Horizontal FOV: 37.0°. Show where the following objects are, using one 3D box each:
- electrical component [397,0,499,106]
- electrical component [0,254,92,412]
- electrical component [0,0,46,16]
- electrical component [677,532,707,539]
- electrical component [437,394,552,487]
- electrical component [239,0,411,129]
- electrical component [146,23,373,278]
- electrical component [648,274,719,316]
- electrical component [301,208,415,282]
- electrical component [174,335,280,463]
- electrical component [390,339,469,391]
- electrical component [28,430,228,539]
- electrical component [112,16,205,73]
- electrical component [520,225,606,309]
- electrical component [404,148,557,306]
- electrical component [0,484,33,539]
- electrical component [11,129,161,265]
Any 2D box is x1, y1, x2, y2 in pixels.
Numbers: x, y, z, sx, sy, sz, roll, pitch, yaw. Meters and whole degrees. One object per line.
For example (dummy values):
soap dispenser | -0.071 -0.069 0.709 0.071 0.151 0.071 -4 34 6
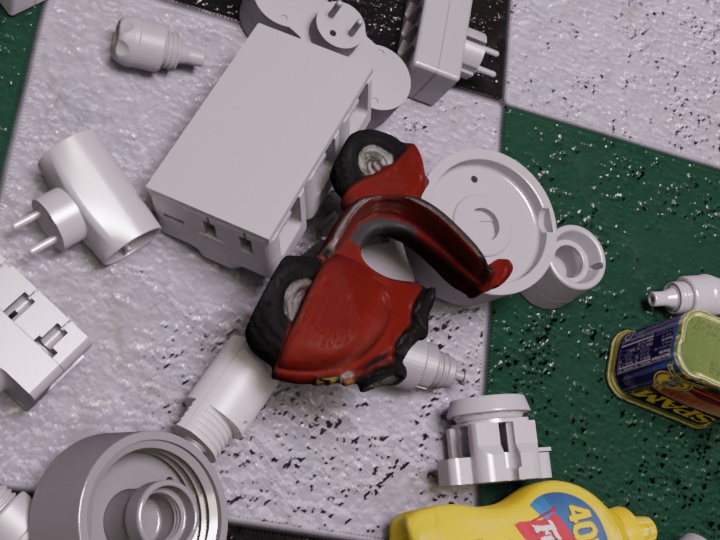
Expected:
electrical component | 0.072 -0.170 0.824 0.076 0.047 0.083 17 68 -17
electrical component | -0.214 0.037 0.638 0.089 0.050 0.055 44 63 -4
electrical component | -0.251 -0.209 0.703 0.076 0.047 0.083 -36 89 -28
electrical component | 0.227 0.218 0.768 0.065 0.044 0.044 -30 86 -32
electrical component | 0.090 0.116 0.735 0.078 0.058 0.057 0 76 -23
electrical component | -0.020 -0.167 0.771 0.138 0.074 0.052 42 63 -5
electrical component | -0.063 -0.079 0.722 0.089 0.061 0.150 23 64 12
electrical component | 0.255 0.022 0.846 0.061 0.035 0.035 -3 74 -21
electrical component | 0.000 0.000 0.744 0.064 0.042 0.081 -11 79 -27
electrical component | -0.087 0.086 0.679 0.043 0.043 0.081 38 63 -7
electrical component | 0.038 0.064 0.739 0.078 0.040 0.040 17 68 -17
electrical component | -0.126 0.143 0.615 0.108 0.060 0.108 17 65 -40
electrical component | -0.138 -0.152 0.740 0.061 0.035 0.035 10 70 -22
electrical component | 0.150 -0.003 0.803 0.055 0.047 0.055 7 71 -20
electrical component | 0.079 -0.026 0.774 0.108 0.060 0.108 7 71 -21
electrical component | -0.205 0.140 0.618 0.061 0.035 0.035 43 63 -3
electrical component | -0.180 -0.038 0.680 0.079 0.043 0.077 -33 88 -27
